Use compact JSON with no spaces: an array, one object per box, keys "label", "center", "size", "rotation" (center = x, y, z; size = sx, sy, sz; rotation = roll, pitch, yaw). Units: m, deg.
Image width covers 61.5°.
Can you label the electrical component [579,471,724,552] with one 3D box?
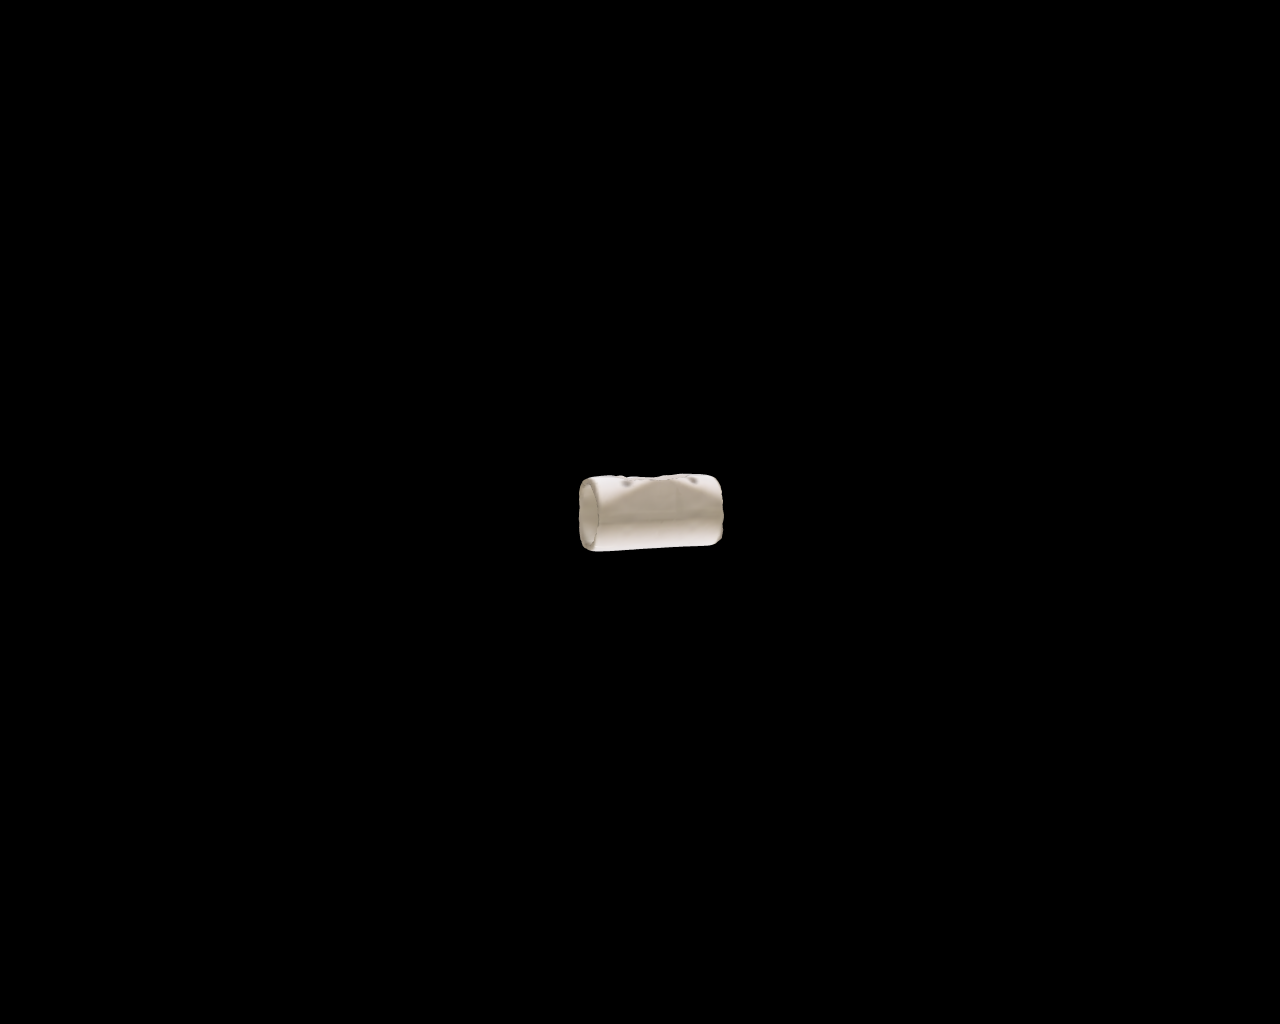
[{"label":"electrical component","center":[0.001,-0.003,0.650],"size":[0.077,0.044,0.079],"rotation":[-2,8,-18]}]
